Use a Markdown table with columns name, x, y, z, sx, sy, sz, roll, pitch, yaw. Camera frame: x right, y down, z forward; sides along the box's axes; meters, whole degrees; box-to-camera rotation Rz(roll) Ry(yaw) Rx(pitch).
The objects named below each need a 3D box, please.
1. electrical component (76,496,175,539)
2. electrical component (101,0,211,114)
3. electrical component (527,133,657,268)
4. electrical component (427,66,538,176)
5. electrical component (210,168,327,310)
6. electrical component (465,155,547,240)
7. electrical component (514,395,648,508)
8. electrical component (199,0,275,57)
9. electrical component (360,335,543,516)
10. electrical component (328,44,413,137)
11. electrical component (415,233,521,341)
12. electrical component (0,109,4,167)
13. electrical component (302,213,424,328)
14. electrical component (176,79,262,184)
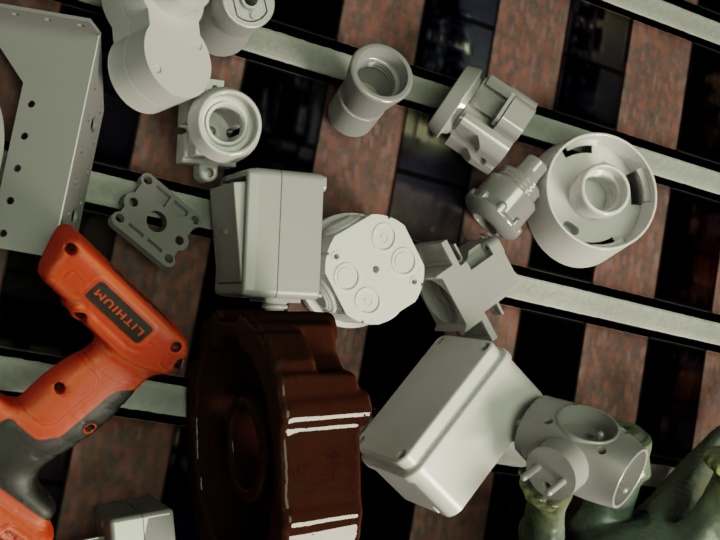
| name | x | y | z | sx | sy | sz | roll | pitch | yaw |
| --- | --- | --- | --- | --- | --- | --- | --- | --- | --- |
| electrical component | -0.155 | 0.181 | 0.661 | 0.077 | 0.047 | 0.065 | -5 | 92 | -26 |
| electrical component | -0.116 | -0.171 | 0.658 | 0.052 | 0.074 | 0.138 | 0 | 80 | -49 |
| electrical component | 0.176 | -0.054 | 0.825 | 0.099 | 0.064 | 0.099 | 2 | 81 | -13 |
| electrical component | 0.086 | -0.109 | 0.768 | 0.057 | 0.078 | 0.058 | 34 | 75 | -1 |
| electrical component | -0.063 | -0.016 | 0.700 | 0.061 | 0.062 | 0.096 | 3 | 88 | -25 |
| electrical component | 0.111 | -0.056 | 0.786 | 0.048 | 0.048 | 0.062 | 44 | 81 | -18 |
| electrical component | 0.135 | 0.124 | 0.702 | 0.079 | 0.077 | 0.044 | -23 | 131 | -46 |
| electrical component | -0.081 | -0.166 | 0.693 | 0.044 | 0.065 | 0.044 | 1 | 88 | -25 |
| electrical component | 0.061 | 0.104 | 0.747 | 0.057 | 0.078 | 0.113 | 47 | 71 | -20 |
| electrical component | 0.003 | -0.118 | 0.731 | 0.044 | 0.065 | 0.044 | 8 | 68 | -19 |
| electrical component | 0.077 | 0.009 | 0.777 | 0.064 | 0.042 | 0.081 | -35 | 104 | -25 |
| electrical component | -0.238 | -0.062 | 0.585 | 0.060 | 0.108 | 0.108 | 18 | 80 | 13 |
| electrical component | 0.000 | 0.000 | 0.735 | 0.080 | 0.051 | 0.080 | 1 | 89 | -25 |
| electrical component | -0.092 | -0.091 | 0.691 | 0.048 | 0.055 | 0.066 | 4 | 87 | -25 |
